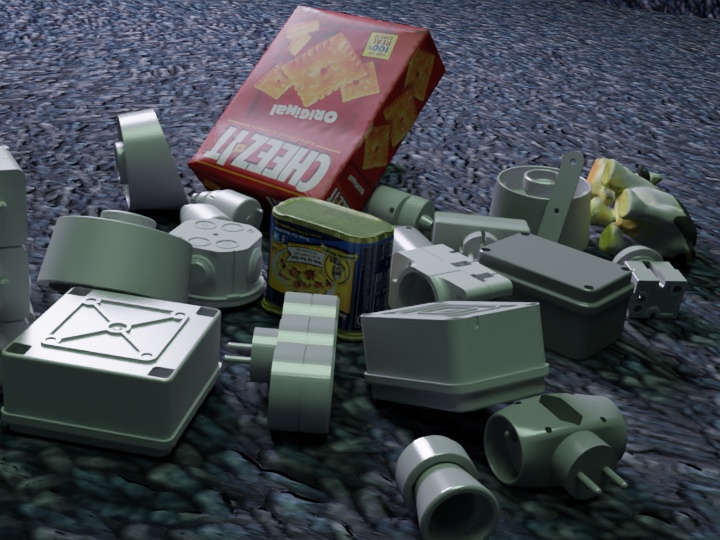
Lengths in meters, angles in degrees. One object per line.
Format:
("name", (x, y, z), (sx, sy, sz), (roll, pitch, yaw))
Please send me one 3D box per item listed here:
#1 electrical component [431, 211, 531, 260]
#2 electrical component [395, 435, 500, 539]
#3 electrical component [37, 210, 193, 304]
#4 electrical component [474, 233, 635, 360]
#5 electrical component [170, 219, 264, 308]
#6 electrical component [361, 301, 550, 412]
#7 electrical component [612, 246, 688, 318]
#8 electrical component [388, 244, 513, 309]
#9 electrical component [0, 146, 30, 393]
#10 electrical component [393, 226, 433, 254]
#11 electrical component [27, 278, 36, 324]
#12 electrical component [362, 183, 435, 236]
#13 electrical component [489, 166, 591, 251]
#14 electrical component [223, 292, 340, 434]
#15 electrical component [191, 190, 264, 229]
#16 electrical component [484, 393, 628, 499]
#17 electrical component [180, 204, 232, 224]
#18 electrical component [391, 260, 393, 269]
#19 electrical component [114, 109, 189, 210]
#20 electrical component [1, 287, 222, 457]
("electrical component", (0.104, -0.016, 0.932), (0.083, 0.047, 0.075), (6, 17, 1))
("electrical component", (0.047, 0.123, 0.595), (0.045, 0.045, 0.055), (-1, 23, -16))
("electrical component", (-0.174, -0.010, 0.781), (0.108, 0.060, 0.108), (9, -9, 2))
("electrical component", (0.151, 0.018, 0.858), (0.113, 0.057, 0.078), (22, 28, 35))
("electrical component", (-0.116, -0.005, 0.858), (0.080, 0.051, 0.080), (5, 22, -2))
("electrical component", (0.060, 0.054, 0.703), (0.078, 0.057, 0.113), (-8, 4, -32))
("electrical component", (0.242, 0.011, 0.914), (0.066, 0.048, 0.055), (1, 30, -11))
("electrical component", (0.066, 0.020, 0.841), (0.056, 0.050, 0.089), (-10, 27, -35))
("electrical component", (-0.256, 0.005, 0.670), (0.089, 0.150, 0.062), (-6, 24, -27))
("electrical component", (0.040, -0.014, 0.927), (0.043, 0.043, 0.081), (-3, 24, -20))
("electrical component", (-0.252, 0.027, 0.764), (0.044, 0.044, 0.065), (-5, 29, -24))
("electrical component", (0.037, -0.053, 1.020), (0.081, 0.043, 0.043), (22, 27, 34))
("electrical component", (0.176, -0.060, 1.039), (0.099, 0.064, 0.099), (3, 26, -1))
("electrical component", (-0.054, 0.058, 0.718), (0.074, 0.052, 0.138), (5, 23, -1))
("electrical component", (-0.125, -0.055, 0.989), (0.078, 0.040, 0.040), (22, 28, 35))
("electrical component", (0.127, 0.111, 0.645), (0.077, 0.043, 0.079), (-6, 25, -25))
("electrical component", (-0.139, -0.039, 0.949), (0.040, 0.040, 0.078), (-8, 26, -30))
("electrical component", (0.000, 0.000, 0.890), (0.046, 0.040, 0.040), (-8, 26, -19))
("electrical component", (-0.199, -0.103, 1.021), (0.064, 0.099, 0.099), (-8, 25, -15))
("electrical component", (-0.154, 0.061, 0.682), (0.109, 0.056, 0.108), (9, 23, 7))
